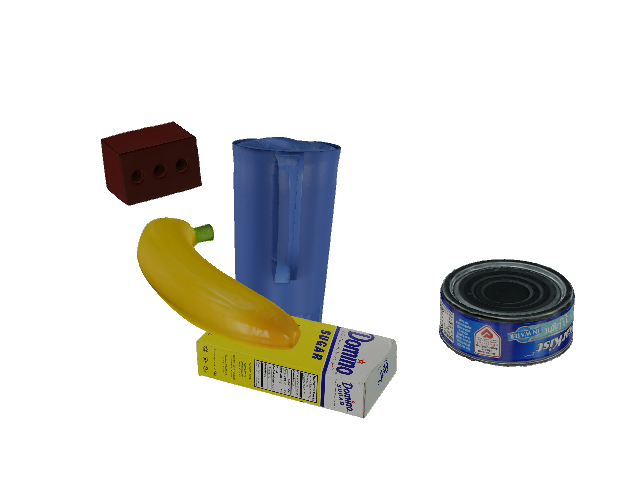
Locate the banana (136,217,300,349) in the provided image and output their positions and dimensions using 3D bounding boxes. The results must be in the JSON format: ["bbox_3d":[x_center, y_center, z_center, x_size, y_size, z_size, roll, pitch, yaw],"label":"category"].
[{"bbox_3d":[-0.076,0.020,0.680,0.069,0.037,0.198,-8,24,-19],"label":"banana"}]

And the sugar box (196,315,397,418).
[{"bbox_3d":[-0.022,0.113,1.035,0.176,0.048,0.093,9,25,21],"label":"sugar box"}]

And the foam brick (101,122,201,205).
[{"bbox_3d":[-0.160,-0.073,1.003,0.078,0.053,0.051,-18,31,-24],"label":"foam brick"}]

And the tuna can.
[{"bbox_3d":[0.119,0.044,0.683,0.086,0.034,0.086,-2,25,1],"label":"tuna can"}]

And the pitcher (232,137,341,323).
[{"bbox_3d":[-0.047,-0.004,1.316,0.145,0.243,0.148,12,15,39],"label":"pitcher"}]
